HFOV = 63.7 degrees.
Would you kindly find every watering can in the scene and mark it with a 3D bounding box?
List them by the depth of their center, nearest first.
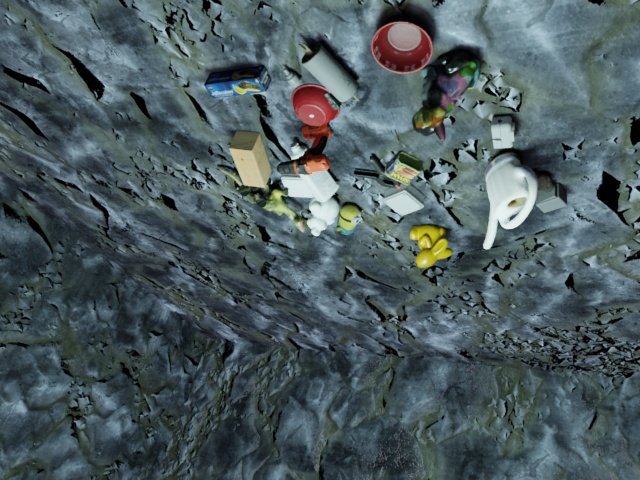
[{"bbox_3d":[0.576,-0.129,1.629,0.104,0.229,0.340,2,151,-11],"label":"watering can"}]

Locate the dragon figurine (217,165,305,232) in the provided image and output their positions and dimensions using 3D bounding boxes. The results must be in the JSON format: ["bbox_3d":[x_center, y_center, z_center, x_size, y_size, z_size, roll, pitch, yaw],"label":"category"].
[{"bbox_3d":[-0.220,-0.160,2.055,0.414,0.123,0.239,34,168,21],"label":"dragon figurine"}]

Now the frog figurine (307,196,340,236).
[{"bbox_3d":[0.006,-0.101,1.999,0.122,0.163,0.135,-6,142,28],"label":"frog figurine"}]
